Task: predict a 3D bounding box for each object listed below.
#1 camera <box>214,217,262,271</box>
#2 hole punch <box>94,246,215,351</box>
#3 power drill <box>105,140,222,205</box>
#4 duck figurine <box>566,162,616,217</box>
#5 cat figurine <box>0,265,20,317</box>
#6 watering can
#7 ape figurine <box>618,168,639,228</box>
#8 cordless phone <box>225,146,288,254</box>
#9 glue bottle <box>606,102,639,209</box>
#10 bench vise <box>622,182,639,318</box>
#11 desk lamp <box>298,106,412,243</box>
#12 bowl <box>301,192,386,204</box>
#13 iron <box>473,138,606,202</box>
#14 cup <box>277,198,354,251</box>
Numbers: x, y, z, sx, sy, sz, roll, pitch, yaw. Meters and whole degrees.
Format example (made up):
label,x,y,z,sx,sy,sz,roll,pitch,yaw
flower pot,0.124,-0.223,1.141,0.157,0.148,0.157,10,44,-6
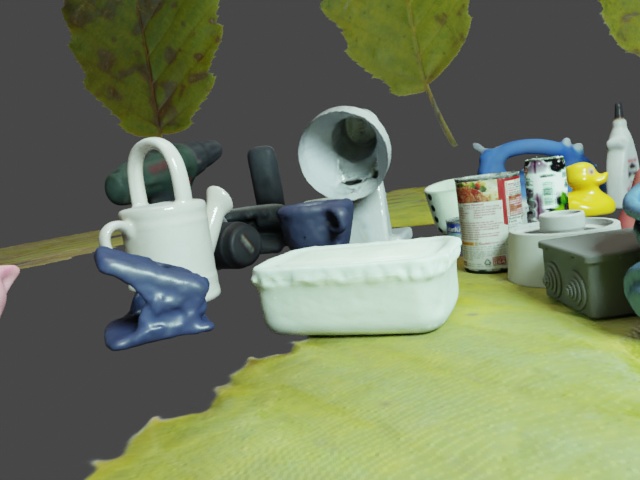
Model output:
label,x,y,z,sx,sy,sz,roll,pitch,yaw
camera,-0.164,0.002,0.841,0.136,0.101,0.144,-2,10,42
hole punch,-0.154,0.044,0.533,0.101,0.091,0.108,-11,8,-22
power drill,-0.233,-0.055,0.934,0.075,0.208,0.230,-3,9,35
duck figurine,0.416,-0.082,0.923,0.104,0.086,0.078,-5,8,24
cat figurine,-0.300,0.062,0.442,0.128,0.118,0.067,-10,8,-19
watering can,-0.178,-0.023,0.674,0.100,0.194,0.173,-6,8,18
ape figurine,0.335,-0.030,0.572,0.076,0.092,0.078,-4,8,31
cordless phone,-0.127,-0.067,1.010,0.147,0.185,0.094,-8,7,1
glue bottle,0.498,-0.140,0.947,0.078,0.173,0.037,-15,10,-43
bench vise,0.279,-0.061,0.365,0.208,0.220,0.121,-12,8,-29
desk lamp,0.056,-0.083,0.817,0.117,0.213,0.203,-6,7,16
bowl,0.048,-0.046,1.091,0.167,0.075,0.167,-8,7,1
iron,0.415,-0.130,1.088,0.257,0.141,0.119,-6,7,14
cup,0.006,0.002,0.670,0.092,0.095,0.117,-11,8,-25
